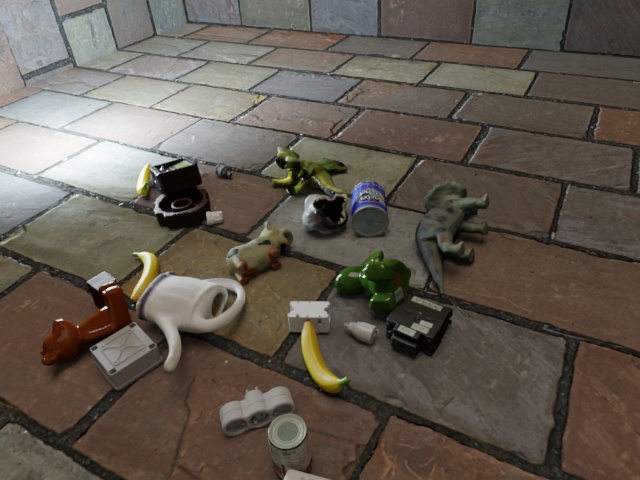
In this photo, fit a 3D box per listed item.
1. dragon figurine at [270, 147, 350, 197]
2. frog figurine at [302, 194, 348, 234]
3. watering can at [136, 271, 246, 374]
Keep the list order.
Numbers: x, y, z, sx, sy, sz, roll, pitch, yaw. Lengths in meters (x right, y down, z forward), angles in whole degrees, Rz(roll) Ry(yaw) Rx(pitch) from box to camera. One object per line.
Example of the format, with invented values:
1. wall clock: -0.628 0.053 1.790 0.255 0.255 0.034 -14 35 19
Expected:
1. dragon figurine: -0.007 -0.228 1.684 0.414 0.119 0.246 25 37 33
2. frog figurine: 0.005 -0.075 1.489 0.139 0.122 0.158 -37 10 -26
3. watering can: -0.310 0.163 1.145 0.225 0.102 0.353 9 24 17
